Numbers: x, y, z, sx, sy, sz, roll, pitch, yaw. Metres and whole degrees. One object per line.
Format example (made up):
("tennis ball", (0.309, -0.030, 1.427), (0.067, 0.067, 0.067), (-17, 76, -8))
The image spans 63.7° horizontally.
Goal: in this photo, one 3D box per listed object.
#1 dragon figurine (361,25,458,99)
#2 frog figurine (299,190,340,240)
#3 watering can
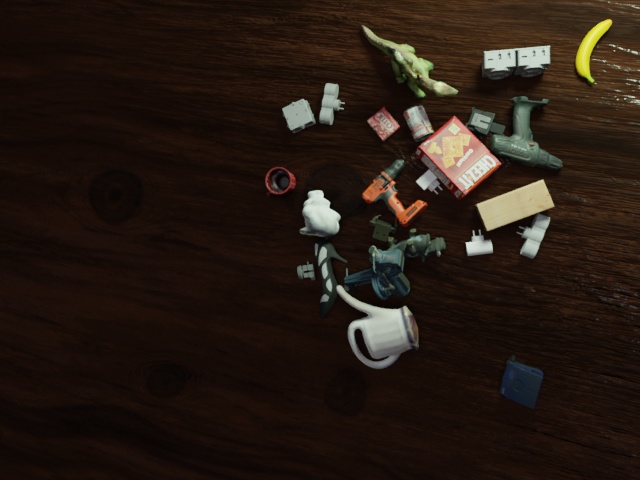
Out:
("dragon figurine", (0.257, -0.567, 1.608), (0.412, 0.244, 0.121), (40, 104, 8))
("frog figurine", (0.005, -0.087, 1.723), (0.137, 0.122, 0.160), (13, 83, -20))
("watering can", (0.190, 0.268, 1.638), (0.224, 0.106, 0.342), (-17, 115, 7))
